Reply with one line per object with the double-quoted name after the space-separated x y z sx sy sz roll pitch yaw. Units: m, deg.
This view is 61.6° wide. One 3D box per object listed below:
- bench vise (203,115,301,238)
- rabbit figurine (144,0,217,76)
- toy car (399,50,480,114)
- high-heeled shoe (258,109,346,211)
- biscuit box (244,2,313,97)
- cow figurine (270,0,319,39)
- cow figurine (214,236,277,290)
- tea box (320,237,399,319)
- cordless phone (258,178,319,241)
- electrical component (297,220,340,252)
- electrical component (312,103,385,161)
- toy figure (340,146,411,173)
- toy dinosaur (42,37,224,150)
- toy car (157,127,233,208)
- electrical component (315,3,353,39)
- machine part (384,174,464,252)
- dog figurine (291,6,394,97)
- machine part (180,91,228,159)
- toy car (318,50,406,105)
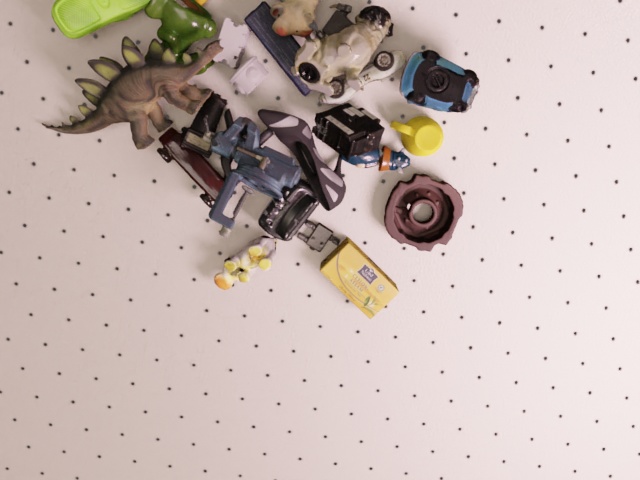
-0.168 -0.125 1.111 0.223 0.129 0.240 27 84 -9 "bench vise"
-0.297 -0.414 1.132 0.159 0.121 0.170 32 120 -13 "rabbit figurine"
0.245 -0.327 1.128 0.162 0.103 0.109 16 103 -5 "toy car"
-0.045 -0.168 1.156 0.248 0.086 0.145 26 68 -21 "high-heeled shoe"
-0.073 -0.403 1.139 0.063 0.059 0.202 -38 100 9 "biscuit box"
-0.036 -0.489 1.083 0.127 0.085 0.195 33 75 -9 "cow figurine"
-0.173 0.049 1.241 0.167 0.098 0.068 -31 108 27 "cow figurine"
0.091 0.088 1.248 0.169 0.068 0.098 43 101 -7 "tea box"
-0.105 -0.098 1.214 0.184 0.089 0.146 39 102 4 "cordless phone"
-0.003 -0.004 1.251 0.094 0.021 0.063 31 102 -7 "electrical component"
0.067 -0.232 1.137 0.115 0.134 0.058 43 137 24 "electrical component"
0.123 -0.186 1.189 0.154 0.058 0.064 12 109 -7 "toy figure"
-0.396 -0.301 1.128 0.472 0.105 0.198 -26 115 24 "toy dinosaur"
-0.275 -0.163 1.204 0.089 0.053 0.202 -45 98 -6 "toy car"
0.036 -0.446 1.134 0.078 0.045 0.102 43 101 -7 "electrical component"
0.231 -0.063 1.216 0.179 0.056 0.179 1 104 2 "machine part"
0.045 -0.396 1.091 0.173 0.190 0.121 13 144 22 "dog figurine"
-0.246 -0.253 1.169 0.084 0.039 0.138 21 89 -9 "machine part"
0.088 -0.341 1.143 0.202 0.073 0.056 -29 100 7 "toy car"
